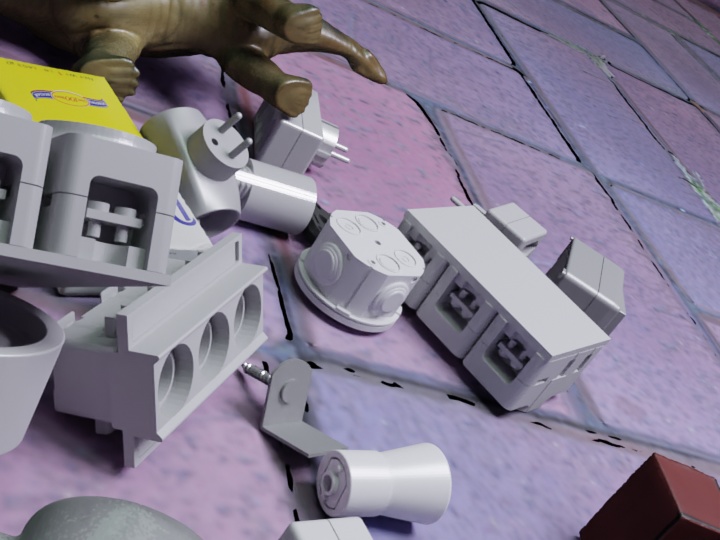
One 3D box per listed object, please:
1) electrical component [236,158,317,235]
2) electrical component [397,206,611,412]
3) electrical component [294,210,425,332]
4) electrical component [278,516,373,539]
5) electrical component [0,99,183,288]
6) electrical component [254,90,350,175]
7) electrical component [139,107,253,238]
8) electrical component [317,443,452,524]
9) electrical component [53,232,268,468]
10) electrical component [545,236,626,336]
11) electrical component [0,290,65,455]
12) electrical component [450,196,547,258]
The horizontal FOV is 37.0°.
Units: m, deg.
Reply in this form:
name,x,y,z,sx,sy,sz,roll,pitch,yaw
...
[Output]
name,x,y,z,sx,sy,sz,roll,pitch,yaw
electrical component,-0.076,-0.055,0.751,0.081,0.043,0.043,15,33,-30
electrical component,0.091,0.026,0.777,0.089,0.061,0.150,-7,47,-51
electrical component,0.000,0.000,0.734,0.080,0.051,0.080,25,28,-15
electrical component,-0.009,0.147,0.451,0.076,0.083,0.047,7,37,-41
electrical component,-0.168,-0.031,0.478,0.105,0.060,0.186,12,-8,-35
electrical component,-0.042,-0.106,0.866,0.076,0.047,0.083,22,30,-20
electrical component,-0.099,-0.071,0.691,0.043,0.079,0.077,-1,62,-52
electrical component,0.010,0.114,0.574,0.065,0.044,0.044,7,37,-32
electrical component,-0.100,0.034,0.551,0.063,0.078,0.121,9,22,17
electrical component,0.178,0.022,0.875,0.061,0.061,0.096,34,27,0
electrical component,-0.185,0.042,0.448,0.108,0.060,0.108,18,8,-3
electrical component,0.096,-0.027,0.864,0.077,0.065,0.047,43,29,18
